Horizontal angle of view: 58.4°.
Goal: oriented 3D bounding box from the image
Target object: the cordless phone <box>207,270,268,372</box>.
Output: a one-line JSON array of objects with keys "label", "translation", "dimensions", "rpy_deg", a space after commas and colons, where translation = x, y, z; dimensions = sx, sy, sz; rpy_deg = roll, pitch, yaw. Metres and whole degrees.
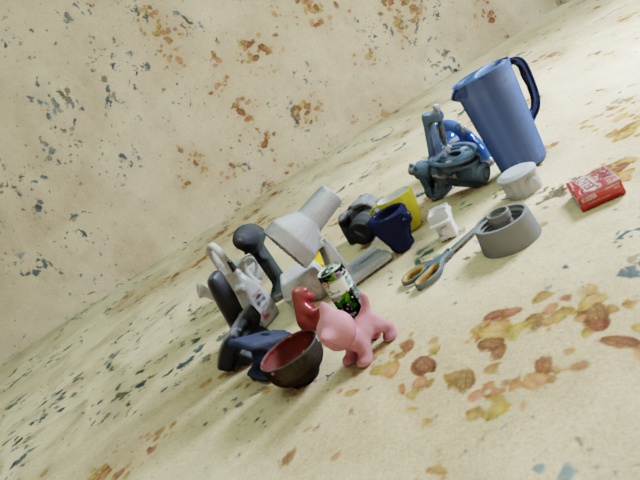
[{"label": "cordless phone", "translation": [-0.196, 0.165, 1.192], "dimensions": [0.094, 0.185, 0.148], "rpy_deg": [-26, 16, 22]}]

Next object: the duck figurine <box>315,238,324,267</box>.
[{"label": "duck figurine", "translation": [-0.012, 0.033, 1.450], "dimensions": [0.077, 0.086, 0.105], "rpy_deg": [-21, 18, 35]}]

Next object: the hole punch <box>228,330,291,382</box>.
[{"label": "hole punch", "translation": [-0.106, 0.200, 1.078], "dimensions": [0.101, 0.091, 0.108], "rpy_deg": [-40, 17, -29]}]

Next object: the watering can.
[{"label": "watering can", "translation": [-0.241, 0.096, 1.498], "dimensions": [0.100, 0.194, 0.173], "rpy_deg": [-18, 20, 43]}]

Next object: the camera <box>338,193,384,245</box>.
[{"label": "camera", "translation": [0.103, -0.048, 1.449], "dimensions": [0.143, 0.101, 0.137], "rpy_deg": [-23, 17, 32]}]

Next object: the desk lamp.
[{"label": "desk lamp", "translation": [0.011, 0.004, 1.237], "dimensions": [0.203, 0.214, 0.117], "rpy_deg": [-35, 15, -11]}]

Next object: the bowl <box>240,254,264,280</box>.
[{"label": "bowl", "translation": [-0.219, 0.106, 1.657], "dimensions": [0.167, 0.075, 0.167], "rpy_deg": [-30, 15, 9]}]

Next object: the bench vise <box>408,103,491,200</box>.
[{"label": "bench vise", "translation": [0.277, -0.205, 1.370], "dimensions": [0.206, 0.220, 0.122], "rpy_deg": [-21, 18, 35]}]

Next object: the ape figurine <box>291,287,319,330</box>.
[{"label": "ape figurine", "translation": [-0.023, 0.131, 1.131], "dimensions": [0.076, 0.092, 0.077], "rpy_deg": [-34, 15, -7]}]

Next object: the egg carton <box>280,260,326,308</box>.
[{"label": "egg carton", "translation": [-0.037, 0.099, 1.314], "dimensions": [0.107, 0.069, 0.150], "rpy_deg": [-32, 14, 1]}]

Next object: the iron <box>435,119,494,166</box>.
[{"label": "iron", "translation": [0.372, -0.267, 1.537], "dimensions": [0.119, 0.141, 0.258], "rpy_deg": [-34, 15, -7]}]

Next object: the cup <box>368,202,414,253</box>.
[{"label": "cup", "translation": [0.171, -0.022, 1.233], "dimensions": [0.092, 0.095, 0.117], "rpy_deg": [-40, 16, -28]}]

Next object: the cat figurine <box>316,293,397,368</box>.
[{"label": "cat figurine", "translation": [0.046, 0.139, 0.912], "dimensions": [0.128, 0.118, 0.067], "rpy_deg": [-41, 17, -31]}]

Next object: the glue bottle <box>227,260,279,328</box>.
[{"label": "glue bottle", "translation": [-0.162, 0.117, 1.303], "dimensions": [0.037, 0.173, 0.078], "rpy_deg": [-23, 17, 32]}]

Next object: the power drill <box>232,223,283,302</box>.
[{"label": "power drill", "translation": [-0.143, 0.046, 1.427], "dimensions": [0.075, 0.208, 0.229], "rpy_deg": [-31, 15, 3]}]
